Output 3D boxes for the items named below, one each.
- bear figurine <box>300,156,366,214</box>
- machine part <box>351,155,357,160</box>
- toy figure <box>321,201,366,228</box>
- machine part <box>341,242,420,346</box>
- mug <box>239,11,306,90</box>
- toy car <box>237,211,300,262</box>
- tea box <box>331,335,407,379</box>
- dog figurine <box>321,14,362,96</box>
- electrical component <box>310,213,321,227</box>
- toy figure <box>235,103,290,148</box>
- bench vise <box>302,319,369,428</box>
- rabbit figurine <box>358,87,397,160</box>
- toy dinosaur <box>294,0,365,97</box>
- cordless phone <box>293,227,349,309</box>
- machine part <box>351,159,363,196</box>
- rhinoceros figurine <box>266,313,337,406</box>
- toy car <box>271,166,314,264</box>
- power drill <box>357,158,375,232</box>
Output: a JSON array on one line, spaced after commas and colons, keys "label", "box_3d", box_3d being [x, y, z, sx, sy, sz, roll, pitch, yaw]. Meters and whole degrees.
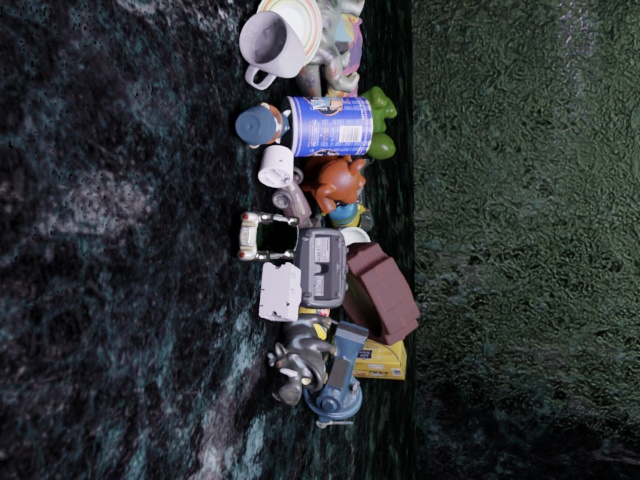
[{"label": "bear figurine", "box_3d": [0.038, -0.107, 1.027, 0.131, 0.120, 0.196, 50, -2, -26]}, {"label": "machine part", "box_3d": [0.039, -0.226, 1.236, 0.039, 0.084, 0.138, -51, 138, -11]}, {"label": "toy figure", "box_3d": [0.050, -0.062, 1.237, 0.180, 0.082, 0.089, 62, 49, -71]}, {"label": "machine part", "box_3d": [0.105, 0.106, 1.106, 0.201, 0.087, 0.201, 62, -20, -9]}, {"label": "mug", "box_3d": [-0.070, -0.284, 0.839, 0.109, 0.081, 0.107, -65, 159, 10]}, {"label": "toy car", "box_3d": [-0.080, -0.005, 0.837, 0.201, 0.056, 0.073, 1, 95, -72]}, {"label": "tea box", "box_3d": [0.115, 0.278, 1.275, 0.098, 0.170, 0.068, 70, 27, -50]}, {"label": "dog figurine", "box_3d": [0.035, -0.372, 1.163, 0.191, 0.109, 0.219, -45, 135, -69]}, {"label": "electrical component", "box_3d": [-0.003, -0.003, 1.112, 0.102, 0.045, 0.078, -56, 143, -62]}, {"label": "toy figure", "box_3d": [-0.085, -0.178, 0.823, 0.058, 0.064, 0.154, 48, 17, -3]}, {"label": "bench vise", "box_3d": [0.029, 0.287, 1.098, 0.224, 0.129, 0.240, -84, -175, -54]}, {"label": "rabbit figurine", "box_3d": [0.127, -0.281, 1.378, 0.121, 0.159, 0.170, 29, 42, -69]}, {"label": "toy dinosaur", "box_3d": [-0.010, -0.394, 0.974, 0.131, 0.192, 0.404, -160, -98, -71]}, {"label": "cordless phone", "box_3d": [0.020, 0.054, 0.994, 0.184, 0.089, 0.146, 19, 71, -71]}, {"label": "machine part", "box_3d": [0.045, -0.155, 1.227, 0.243, 0.079, 0.079, 44, 47, -67]}, {"label": "rhinoceros figurine", "box_3d": [-0.033, 0.191, 0.898, 0.190, 0.112, 0.073, -88, -162, -58]}, {"label": "toy car", "box_3d": [-0.040, -0.042, 0.982, 0.089, 0.053, 0.201, -67, 153, -47]}, {"label": "power drill", "box_3d": [0.105, -0.118, 1.447, 0.232, 0.086, 0.207, -21, 117, -70]}]
